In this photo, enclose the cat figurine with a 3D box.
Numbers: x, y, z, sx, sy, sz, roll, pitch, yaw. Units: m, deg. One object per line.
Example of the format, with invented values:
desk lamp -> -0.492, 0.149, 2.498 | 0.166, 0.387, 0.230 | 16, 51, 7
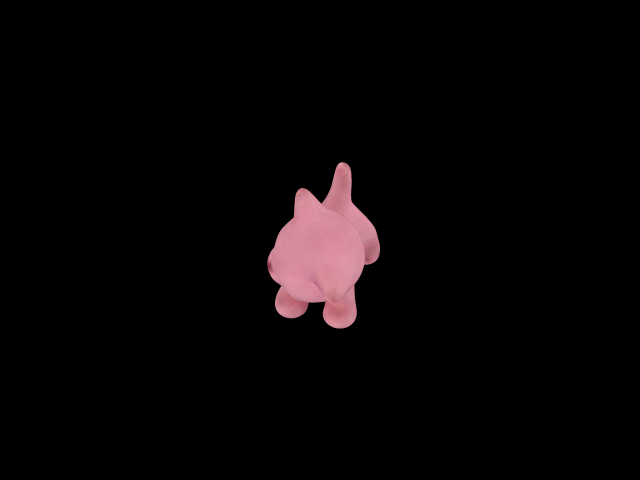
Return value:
cat figurine -> 0.004, 0.001, 0.400 | 0.067, 0.118, 0.128 | 12, 50, 10
